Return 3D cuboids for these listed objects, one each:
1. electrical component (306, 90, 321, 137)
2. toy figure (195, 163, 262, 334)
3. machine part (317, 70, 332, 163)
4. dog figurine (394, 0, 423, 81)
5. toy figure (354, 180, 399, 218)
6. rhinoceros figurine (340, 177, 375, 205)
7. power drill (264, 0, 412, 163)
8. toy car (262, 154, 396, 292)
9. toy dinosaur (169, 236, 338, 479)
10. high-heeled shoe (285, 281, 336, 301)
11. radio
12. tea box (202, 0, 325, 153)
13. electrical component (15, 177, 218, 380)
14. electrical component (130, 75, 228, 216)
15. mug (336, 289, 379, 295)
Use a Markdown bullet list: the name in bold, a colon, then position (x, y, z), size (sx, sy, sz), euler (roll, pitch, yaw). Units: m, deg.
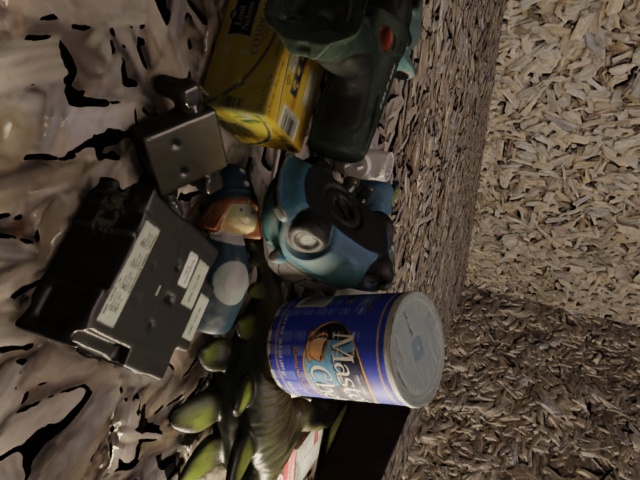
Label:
- **electrical component**: position (-0.020, -0.166, 0.616), size (0.093, 0.021, 0.063), euler (74, 34, -52)
- **toy figure**: position (-0.086, 0.006, 0.493), size (0.064, 0.058, 0.154), euler (11, 92, -71)
- **machine part**: position (0.014, -0.164, 0.684), size (0.084, 0.039, 0.138), euler (-47, 146, -44)
- **dog figurine**: position (0.082, -0.325, 0.675), size (0.191, 0.109, 0.219), euler (50, 51, -62)
- **toy figure**: position (0.083, -0.044, 0.879), size (0.089, 0.082, 0.180), euler (-36, 133, -58)
- **rhinoceros figurine**: position (0.030, -0.030, 0.756), size (0.190, 0.073, 0.112), euler (33, 71, -68)
- **power drill**: position (0.030, -0.193, 0.465), size (0.207, 0.086, 0.232), euler (21, 86, -80)
- **toy car**: position (-0.001, -0.002, 0.538), size (0.161, 0.103, 0.109), euler (34, 39, -27)
- **toy dinosaur**: position (-0.072, 0.207, 0.604), size (0.198, 0.105, 0.470), euler (-29, 120, -54)
- **high-heeled shoe**: position (-0.019, 0.062, 0.656), size (0.248, 0.086, 0.145), euler (87, 20, -56)
- **radio**: position (0.054, 0.240, 0.715), size (0.229, 0.073, 0.131), euler (35, 79, -87)
- **tea box**: position (-0.039, -0.177, 0.491), size (0.098, 0.068, 0.169), euler (37, 67, -70)
- **electrical component**: position (-0.133, 0.035, 0.392), size (0.134, 0.058, 0.115), euler (63, 46, -61)
- **electrical component**: position (-0.106, -0.075, 0.419), size (0.078, 0.045, 0.102), euler (-34, 138, -20)
- **mug**: position (0.039, 0.074, 0.856), size (0.109, 0.081, 0.107), euler (-34, 132, -25)
